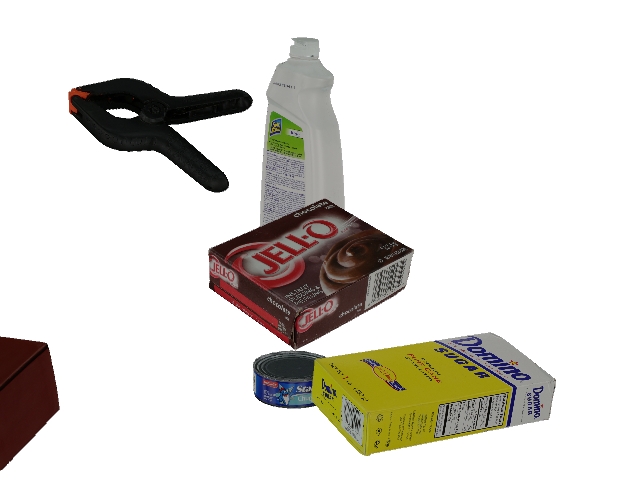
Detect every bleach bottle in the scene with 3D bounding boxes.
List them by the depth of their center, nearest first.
[{"bbox_3d":[-0.015,-0.087,1.136,0.103,0.251,0.067,16,21,37],"label":"bleach bottle"}]

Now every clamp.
[{"bbox_3d":[-0.148,-0.118,1.006,0.171,0.120,0.039,22,-42,1],"label":"clamp"}]

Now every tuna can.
[{"bbox_3d":[-0.029,0.147,1.131,0.086,0.034,0.086,1,14,0],"label":"tuna can"}]

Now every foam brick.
[{"bbox_3d":[-0.211,0.103,0.675,0.053,0.051,0.078,6,29,22],"label":"foam brick"}]

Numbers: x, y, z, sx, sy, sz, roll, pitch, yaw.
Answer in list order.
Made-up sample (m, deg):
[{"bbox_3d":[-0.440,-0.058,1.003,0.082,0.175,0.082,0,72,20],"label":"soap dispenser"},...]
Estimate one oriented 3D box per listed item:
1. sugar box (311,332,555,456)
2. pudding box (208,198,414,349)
[{"bbox_3d":[0.091,0.120,0.864,0.176,0.048,0.093,-9,26,-25],"label":"sugar box"},{"bbox_3d":[-0.007,0.020,0.730,0.113,0.039,0.090,-24,43,-39],"label":"pudding box"}]
